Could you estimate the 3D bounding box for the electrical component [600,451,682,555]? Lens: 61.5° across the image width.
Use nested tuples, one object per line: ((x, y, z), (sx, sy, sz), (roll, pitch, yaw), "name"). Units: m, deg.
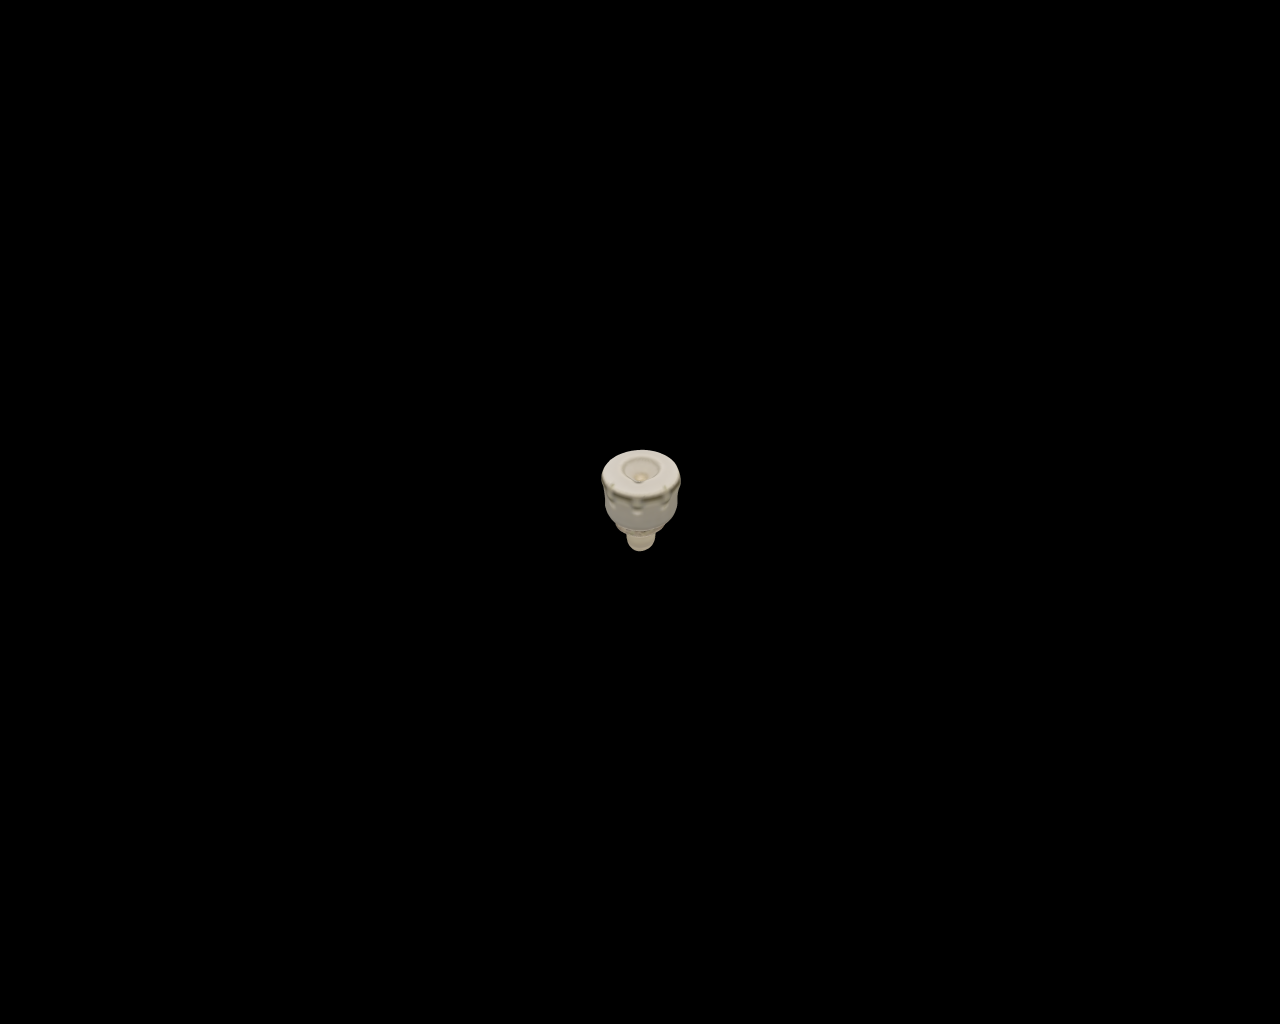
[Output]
((0.001, -0.003, 0.650), (0.048, 0.062, 0.048), (0, 38, 0), "electrical component")
